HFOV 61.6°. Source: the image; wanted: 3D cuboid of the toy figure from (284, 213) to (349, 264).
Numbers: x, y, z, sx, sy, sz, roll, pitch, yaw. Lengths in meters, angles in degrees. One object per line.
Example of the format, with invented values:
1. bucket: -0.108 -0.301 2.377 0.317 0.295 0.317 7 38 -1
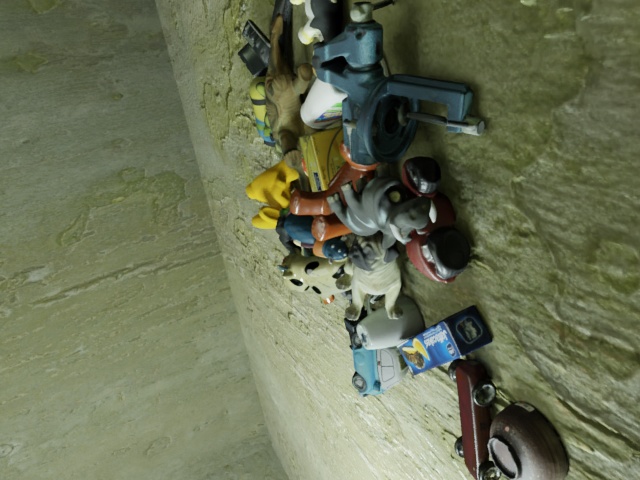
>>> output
1. toy figure: -0.002 -0.005 1.028 0.155 0.058 0.064 33 113 30

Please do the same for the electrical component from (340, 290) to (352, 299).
1. electrical component: 0.068 0.091 1.136 0.021 0.063 0.094 55 -178 -20

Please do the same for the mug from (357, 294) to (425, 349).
1. mug: 0.119 0.145 0.970 0.109 0.107 0.081 67 160 8

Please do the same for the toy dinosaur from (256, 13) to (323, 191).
1. toy dinosaur: -0.055 -0.232 1.144 0.199 0.105 0.470 -127 25 -58

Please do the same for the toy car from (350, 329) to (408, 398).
1. toy car: 0.125 0.231 1.059 0.103 0.109 0.161 4 105 33

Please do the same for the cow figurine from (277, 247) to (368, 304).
1. cow figurine: 0.000 0.064 1.089 0.195 0.085 0.127 -17 123 38

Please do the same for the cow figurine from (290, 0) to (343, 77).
1. cow figurine: 0.011 -0.354 0.887 0.098 0.068 0.167 10 118 63

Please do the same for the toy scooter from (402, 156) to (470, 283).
1. toy scooter: 0.144 -0.024 0.785 0.135 0.075 0.183 -20 86 66

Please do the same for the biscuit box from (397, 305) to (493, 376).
1. biscuit box: 0.191 0.164 0.850 0.059 0.063 0.202 65 161 16

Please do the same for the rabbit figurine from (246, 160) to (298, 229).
1. rabbit figurine: -0.094 -0.091 1.335 0.173 0.162 0.122 53 148 2

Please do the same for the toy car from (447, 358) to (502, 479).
1. toy car: 0.242 0.279 0.827 0.089 0.053 0.202 -151 50 -71

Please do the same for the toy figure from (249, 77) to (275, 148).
1. toy figure: -0.119 -0.301 1.264 0.082 0.089 0.180 52 151 34

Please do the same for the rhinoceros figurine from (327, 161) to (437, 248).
1. rhinoceros figurine: 0.079 -0.040 0.720 0.112 0.073 0.190 64 162 -8

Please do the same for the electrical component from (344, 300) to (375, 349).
1. electrical component: 0.093 0.174 1.129 0.048 0.075 0.119 -147 46 -62

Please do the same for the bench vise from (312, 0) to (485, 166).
1. bench vise: 0.104 -0.191 0.700 0.241 0.129 0.223 24 120 38

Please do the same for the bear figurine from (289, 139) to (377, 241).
1. bear figurine: 0.047 -0.107 0.855 0.120 0.132 0.195 50 134 40

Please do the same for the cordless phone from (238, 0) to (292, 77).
1. cordless phone: -0.109 -0.454 1.147 0.147 0.089 0.184 58 146 37

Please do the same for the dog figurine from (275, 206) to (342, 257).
1. dog figurine: -0.006 -0.055 1.131 0.192 0.108 0.219 41 145 22

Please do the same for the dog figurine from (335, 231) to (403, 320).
1. dog figurine: 0.091 0.022 0.917 0.172 0.121 0.190 -108 13 -49

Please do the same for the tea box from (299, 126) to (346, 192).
1. tea box: 0.034 -0.119 0.983 0.068 0.098 0.169 16 124 68
